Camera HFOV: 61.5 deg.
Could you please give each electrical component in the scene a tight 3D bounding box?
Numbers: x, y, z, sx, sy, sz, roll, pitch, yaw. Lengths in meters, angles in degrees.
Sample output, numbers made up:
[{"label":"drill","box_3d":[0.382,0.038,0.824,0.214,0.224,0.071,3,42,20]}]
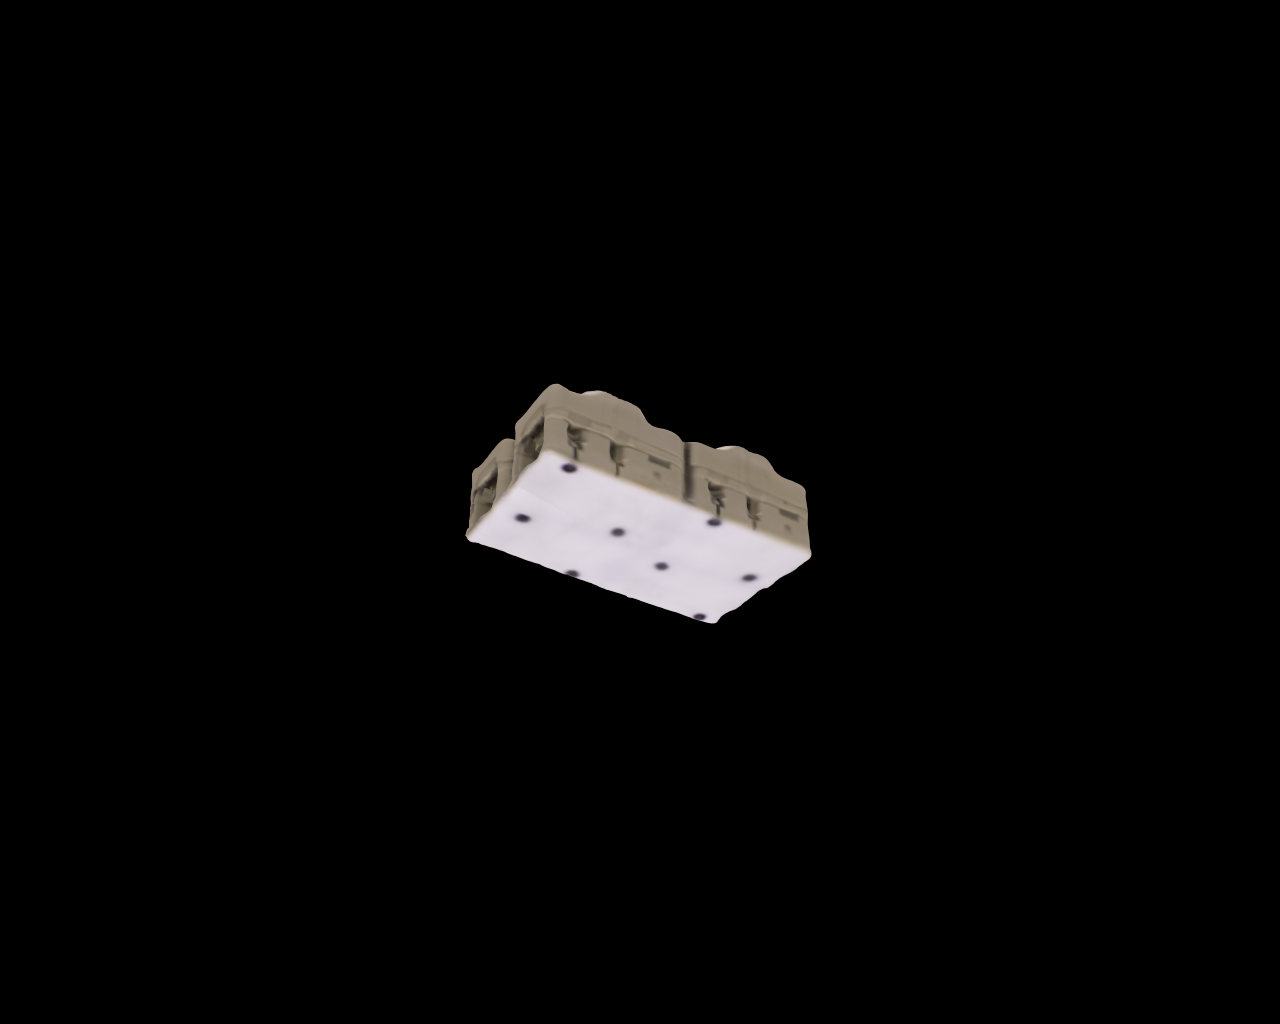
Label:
[{"label":"electrical component","box_3d":[0.001,-0.003,0.650,0.186,0.060,0.105,21,-40,-26]}]
